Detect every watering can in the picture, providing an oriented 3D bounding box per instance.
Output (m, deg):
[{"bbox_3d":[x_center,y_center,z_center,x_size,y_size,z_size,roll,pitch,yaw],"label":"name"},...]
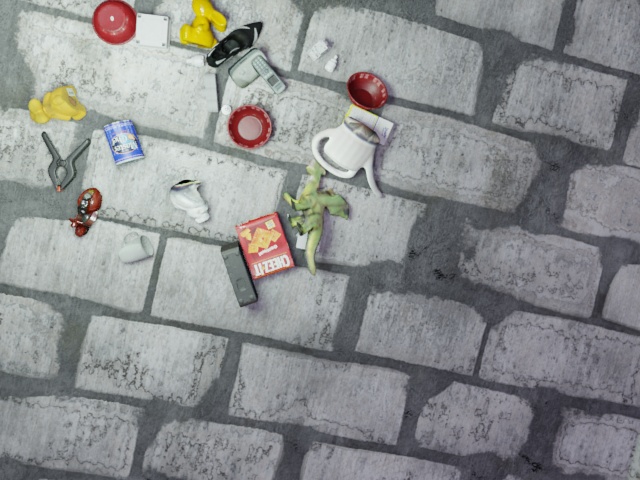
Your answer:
[{"bbox_3d":[0.141,-0.311,1.901,0.346,0.106,0.220,31,118,-14],"label":"watering can"}]

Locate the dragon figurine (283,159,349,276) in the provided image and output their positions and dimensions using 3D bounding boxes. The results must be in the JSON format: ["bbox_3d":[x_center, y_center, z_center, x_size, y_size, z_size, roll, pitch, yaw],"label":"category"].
[{"bbox_3d":[0.006,-0.095,1.895,0.244,0.121,0.411,-16,87,-23],"label":"dragon figurine"}]

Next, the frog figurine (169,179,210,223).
[{"bbox_3d":[-0.471,-0.132,1.855,0.137,0.124,0.157,-1,107,27],"label":"frog figurine"}]
